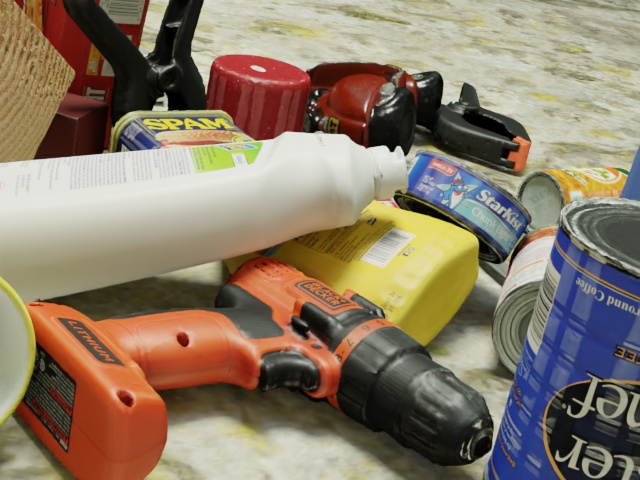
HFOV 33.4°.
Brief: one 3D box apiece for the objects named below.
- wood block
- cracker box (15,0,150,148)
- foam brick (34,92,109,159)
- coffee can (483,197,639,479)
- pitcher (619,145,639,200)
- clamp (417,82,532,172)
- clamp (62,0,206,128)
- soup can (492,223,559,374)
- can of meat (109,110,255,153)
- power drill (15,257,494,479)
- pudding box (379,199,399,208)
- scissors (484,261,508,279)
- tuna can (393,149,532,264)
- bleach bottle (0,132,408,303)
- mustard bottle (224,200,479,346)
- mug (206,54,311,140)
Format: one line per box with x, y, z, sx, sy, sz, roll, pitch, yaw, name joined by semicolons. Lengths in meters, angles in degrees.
-0.275;-0.108;0.678;0.206;0.090;0.090;12;-22;26;wood block
-0.208;-0.198;0.865;0.072;0.164;0.214;-1;37;-29;cracker box
-0.201;-0.080;0.778;0.078;0.053;0.051;17;23;10;foam brick
0.140;0.064;0.483;0.102;0.140;0.103;10;22;-4;coffee can
0.274;-0.046;0.677;0.148;0.243;0.145;-13;36;-35;pitcher
0.145;-0.121;1.066;0.164;0.036;0.210;-9;29;-36;clamp
-0.128;-0.123;0.771;0.120;0.171;0.039;-16;30;-33;clamp
0.143;0.037;0.645;0.068;0.068;0.102;16;23;11;soup can
-0.087;-0.051;0.761;0.101;0.057;0.084;-5;30;-35;can of meat
-0.035;0.067;0.505;0.187;0.057;0.185;-5;23;-41;power drill
0.042;-0.019;0.768;0.090;0.039;0.113;3;24;-19;pudding box
0.119;-0.015;0.828;0.096;0.016;0.202;-4;27;-33;scissors
0.089;-0.020;0.680;0.086;0.033;0.086;32;-6;4;tuna can
-0.073;-0.019;0.593;0.250;0.068;0.102;-9;24;-8;bleach bottle
-0.004;0.001;0.663;0.192;0.058;0.096;25;52;32;mustard bottle
-0.048;-0.104;0.872;0.093;0.081;0.117;21;24;22;mug
